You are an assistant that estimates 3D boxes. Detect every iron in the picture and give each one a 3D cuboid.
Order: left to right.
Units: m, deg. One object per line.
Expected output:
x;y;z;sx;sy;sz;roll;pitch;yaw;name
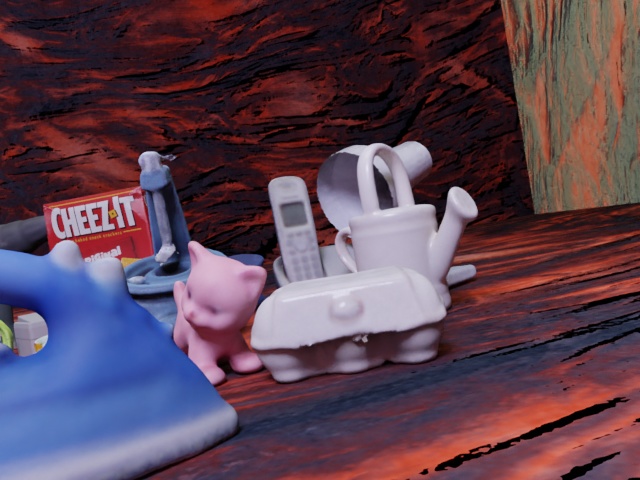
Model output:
-0.181;0.064;0.299;0.259;0.141;0.118;-10;1;-17;iron

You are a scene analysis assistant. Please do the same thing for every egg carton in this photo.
0.022;0.064;0.454;0.150;0.069;0.107;-10;1;2;egg carton

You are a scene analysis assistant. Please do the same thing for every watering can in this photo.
0.090;-0.014;0.641;0.172;0.194;0.101;-9;1;17;watering can

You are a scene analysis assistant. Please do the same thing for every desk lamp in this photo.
0.105;-0.029;0.787;0.117;0.213;0.204;-8;2;43;desk lamp

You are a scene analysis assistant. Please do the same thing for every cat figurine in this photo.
-0.094;0.058;0.489;0.067;0.118;0.127;-10;1;-37;cat figurine

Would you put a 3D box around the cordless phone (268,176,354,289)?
0.007;0.003;0.747;0.148;0.185;0.094;-10;1;-22;cordless phone

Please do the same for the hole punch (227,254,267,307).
-0.144;0.073;0.923;0.108;0.091;0.101;-9;1;23;hole punch

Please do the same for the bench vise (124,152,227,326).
-0.179;0.018;0.653;0.122;0.220;0.207;-10;1;-25;bench vise

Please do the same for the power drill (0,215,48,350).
-0.524;0.077;0.957;0.229;0.208;0.076;-9;1;7;power drill
